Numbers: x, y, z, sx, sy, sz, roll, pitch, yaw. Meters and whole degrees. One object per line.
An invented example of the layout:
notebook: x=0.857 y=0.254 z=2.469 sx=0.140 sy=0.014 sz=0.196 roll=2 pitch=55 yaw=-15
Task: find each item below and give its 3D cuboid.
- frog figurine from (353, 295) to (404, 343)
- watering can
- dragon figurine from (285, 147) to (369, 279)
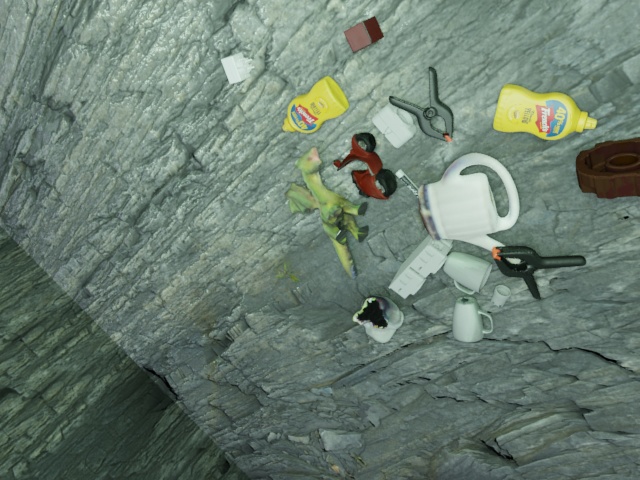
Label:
frog figurine: x=0.184 y=0.235 z=1.522 sx=0.136 sy=0.125 sz=0.157 roll=-12 pitch=150 yaw=26
watering can: x=0.359 y=-0.044 z=1.219 sx=0.223 sy=0.106 sz=0.341 roll=-10 pitch=121 yaw=23
dragon figurine: x=0.004 y=-0.072 z=1.431 sx=0.245 sy=0.124 sz=0.400 roll=32 pitch=144 yaw=32
